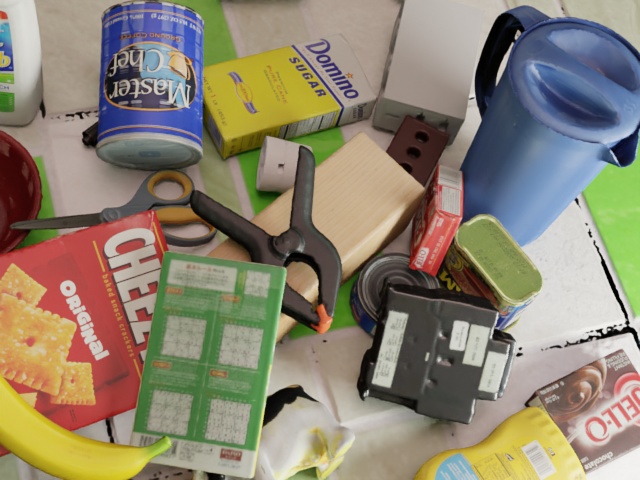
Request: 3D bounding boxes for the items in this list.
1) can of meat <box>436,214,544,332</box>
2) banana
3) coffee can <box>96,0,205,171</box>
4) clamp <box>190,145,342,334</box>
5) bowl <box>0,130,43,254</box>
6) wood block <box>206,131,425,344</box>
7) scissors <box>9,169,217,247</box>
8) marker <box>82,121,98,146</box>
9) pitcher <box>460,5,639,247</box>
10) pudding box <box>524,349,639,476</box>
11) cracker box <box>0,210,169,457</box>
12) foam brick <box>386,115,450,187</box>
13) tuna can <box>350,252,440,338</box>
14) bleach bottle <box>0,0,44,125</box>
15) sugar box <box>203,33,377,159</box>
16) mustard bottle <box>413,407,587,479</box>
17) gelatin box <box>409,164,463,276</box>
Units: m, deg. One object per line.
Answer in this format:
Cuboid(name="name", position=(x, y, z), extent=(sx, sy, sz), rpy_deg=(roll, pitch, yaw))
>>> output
Cuboid(name="can of meat", position=(0.163, 0.035, 1.040), extent=(0.057, 0.084, 0.102), rpy_deg=(-32, 73, -23))
Cuboid(name="banana", position=(-0.222, 0.149, 0.862), extent=(0.197, 0.037, 0.069), rpy_deg=(28, 79, -10))
Cuboid(name="coffee can", position=(-0.165, -0.149, 1.044), extent=(0.102, 0.103, 0.140), rpy_deg=(2, 77, -10))
Cuboid(name="clamp", position=(-0.024, -0.002, 0.945), extent=(0.120, 0.039, 0.171), rpy_deg=(-34, 77, -7))
Cuboid(name="bowl", position=(-0.341, -0.031, 0.996), extent=(0.162, 0.055, 0.162), rpy_deg=(4, 63, -9))
Cuboid(name="wood block", position=(-0.007, 0.002, 1.023), extent=(0.091, 0.090, 0.205), rpy_deg=(44, 65, 12))
Cuboid(name="scissors", position=(-0.194, -0.036, 1.020), extent=(0.201, 0.016, 0.096), rpy_deg=(8, 52, -25))
Cuboid(name="marker", position=(-0.199, -0.137, 1.096), extent=(0.020, 0.020, 0.121), rpy_deg=(38, 63, 9))
Cuboid(name="pitcher", position=(0.203, -0.098, 1.024), extent=(0.145, 0.243, 0.149), rpy_deg=(18, 62, -2))
Cuboid(name="pudding box", position=(0.265, 0.167, 1.018), extent=(0.113, 0.039, 0.090), rpy_deg=(-22, 69, -20))
Cuboid(name="cracker box", position=(-0.221, 0.083, 0.929), extent=(0.213, 0.072, 0.164), rpy_deg=(-18, 87, -18))
Cuboid(name="foam brick", position=(0.091, -0.078, 1.102), extent=(0.053, 0.051, 0.078), rpy_deg=(27, 62, 4))
Cuboid(name="tuna can", position=(0.074, 0.056, 1.042), extent=(0.086, 0.034, 0.086), rpy_deg=(4, 63, -9))
Cuboid(name="bleach bottle", position=(-0.310, -0.202, 0.976), extent=(0.102, 0.251, 0.068), rpy_deg=(14, 62, -4))
Cuboid(name="sugar box", position=(-0.038, -0.154, 1.119), extent=(0.176, 0.048, 0.093), rpy_deg=(-19, 69, -18))
Cuboid(name="mustard bottle", position=(0.139, 0.229, 0.953), extent=(0.191, 0.058, 0.096), rpy_deg=(-23, 69, -20))
Cuboid(name="gelatin box", position=(0.112, -0.020, 1.040), extent=(0.030, 0.073, 0.089), rpy_deg=(18, 35, -4))
